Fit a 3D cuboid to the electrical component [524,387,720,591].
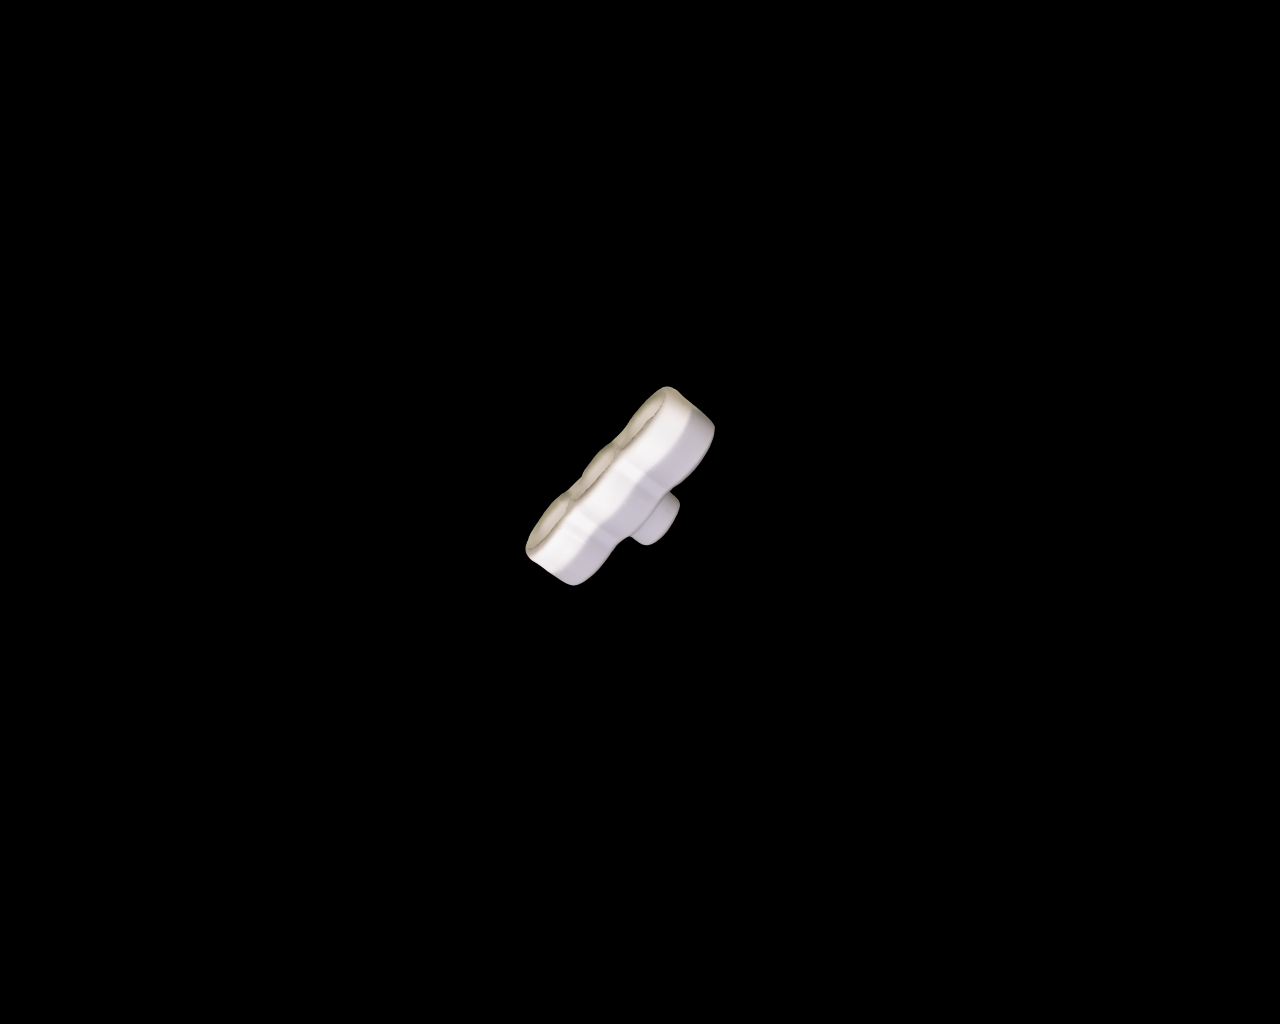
[{"bbox_3d":[0.001,-0.003,0.650,0.073,0.138,0.052,38,20,-16],"label":"electrical component"}]
